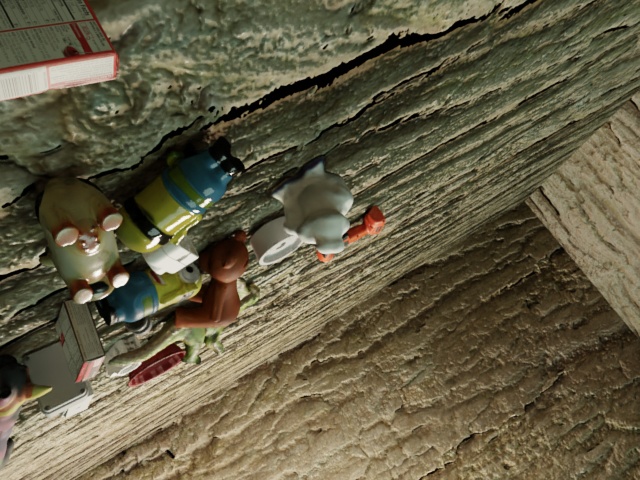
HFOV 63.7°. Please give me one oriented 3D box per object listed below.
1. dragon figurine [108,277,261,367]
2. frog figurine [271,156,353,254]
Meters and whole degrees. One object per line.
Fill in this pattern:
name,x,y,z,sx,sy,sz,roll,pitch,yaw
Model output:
dragon figurine,-0.265,0.166,1.172,0.240,0.123,0.411,-53,163,15
frog figurine,0.003,-0.046,0.909,0.138,0.161,0.120,-28,163,-19
